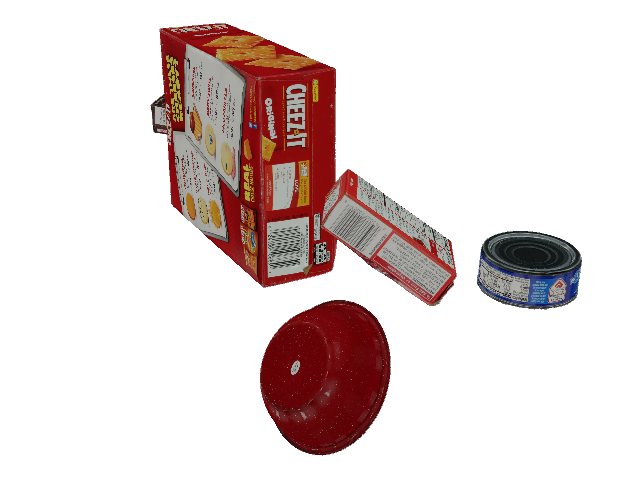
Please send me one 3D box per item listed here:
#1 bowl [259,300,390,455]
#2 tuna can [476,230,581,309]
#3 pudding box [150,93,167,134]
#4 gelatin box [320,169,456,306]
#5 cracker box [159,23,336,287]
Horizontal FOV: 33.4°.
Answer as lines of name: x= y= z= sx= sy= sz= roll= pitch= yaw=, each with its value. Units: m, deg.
bowl: x=-0.009 y=0.132 z=1.076 sx=0.162 sy=0.162 sz=0.055 roll=0 pitch=-17 yaw=42
tuna can: x=0.177 y=0.023 z=0.905 sx=0.086 sy=0.034 sz=0.086 roll=2 pitch=25 yaw=-1
pudding box: x=-0.135 y=-0.154 z=1.246 sx=0.090 sy=0.039 sz=0.113 roll=10 pitch=31 yaw=14
gelatin box: x=0.044 y=-0.003 z=0.681 sx=0.089 sy=0.030 sz=0.073 roll=36 pitch=15 yaw=-7
cracker box: x=-0.061 y=-0.079 z=0.869 sx=0.072 sy=0.164 sz=0.214 roll=-10 pitch=24 yaw=-24
